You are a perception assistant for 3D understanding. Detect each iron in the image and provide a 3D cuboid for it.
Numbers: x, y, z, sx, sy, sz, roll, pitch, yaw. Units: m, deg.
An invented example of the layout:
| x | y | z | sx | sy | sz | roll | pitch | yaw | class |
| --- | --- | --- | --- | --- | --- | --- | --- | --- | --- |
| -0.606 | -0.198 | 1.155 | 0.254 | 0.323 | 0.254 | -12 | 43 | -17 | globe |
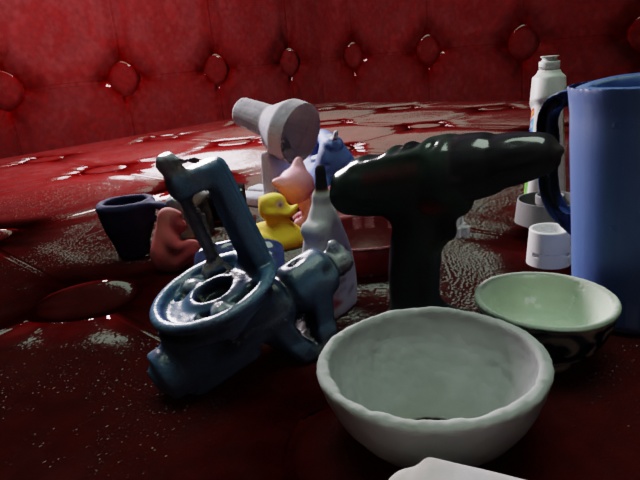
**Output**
| x | y | z | sx | sy | sz | roll | pitch | yaw | class |
| --- | --- | --- | --- | --- | --- | --- | --- | --- | --- |
| 0.002 | -0.175 | 1.228 | 0.119 | 0.141 | 0.257 | -11 | 19 | -17 | iron |

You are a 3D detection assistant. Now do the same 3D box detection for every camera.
| x | y | z | sx | sy | sz | roll | pitch | yaw | class |
| --- | --- | --- | --- | --- | --- | --- | --- | --- | --- |
| -0.202 | -0.072 | 1.036 | 0.137 | 0.101 | 0.143 | -7 | 18 | -7 | camera |

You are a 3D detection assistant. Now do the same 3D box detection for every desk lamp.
| x | y | z | sx | sy | sz | roll | pitch | yaw | class |
| --- | --- | --- | --- | --- | --- | --- | --- | --- | --- |
| -0.098 | -0.176 | 1.144 | 0.202 | 0.214 | 0.118 | 9 | 23 | 37 | desk lamp |

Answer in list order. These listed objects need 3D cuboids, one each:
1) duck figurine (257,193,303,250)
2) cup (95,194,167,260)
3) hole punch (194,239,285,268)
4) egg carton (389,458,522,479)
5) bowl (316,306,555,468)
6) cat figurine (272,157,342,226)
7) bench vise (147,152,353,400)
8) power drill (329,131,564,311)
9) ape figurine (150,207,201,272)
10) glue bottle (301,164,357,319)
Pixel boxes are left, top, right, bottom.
| x | y | z | sx | sy | sz | roll | pitch | yaw | class |
| --- | --- | --- | --- | --- | --- | --- | --- | --- | --- |
| -0.077 | -0.032 | 0.901 | 0.104 | 0.086 | 0.077 | -2 | 18 | 10 | duck figurine |
| -0.288 | -0.019 | 0.906 | 0.117 | 0.095 | 0.092 | 0 | 19 | 16 | cup |
| -0.084 | 0.054 | 0.634 | 0.108 | 0.091 | 0.101 | -7 | 18 | -6 | hole punch |
| 0.087 | 0.167 | 0.273 | 0.150 | 0.069 | 0.107 | 4 | 20 | 25 | egg carton |
| 0.083 | 0.116 | 0.422 | 0.167 | 0.075 | 0.167 | -5 | 18 | 2 | bowl |
| -0.018 | -0.087 | 1.002 | 0.128 | 0.118 | 0.067 | -7 | 18 | -5 | cat figurine |
| -0.073 | 0.017 | 0.533 | 0.121 | 0.220 | 0.208 | 11 | 24 | 40 | bench vise |
| 0.115 | -0.002 | 0.560 | 0.228 | 0.208 | 0.076 | 8 | 22 | 35 | power drill |
| -0.215 | -0.003 | 0.843 | 0.076 | 0.092 | 0.077 | -13 | 20 | -23 | ape figurine |
| 0.006 | 0.002 | 0.633 | 0.037 | 0.173 | 0.078 | 7 | 22 | 32 | glue bottle |
